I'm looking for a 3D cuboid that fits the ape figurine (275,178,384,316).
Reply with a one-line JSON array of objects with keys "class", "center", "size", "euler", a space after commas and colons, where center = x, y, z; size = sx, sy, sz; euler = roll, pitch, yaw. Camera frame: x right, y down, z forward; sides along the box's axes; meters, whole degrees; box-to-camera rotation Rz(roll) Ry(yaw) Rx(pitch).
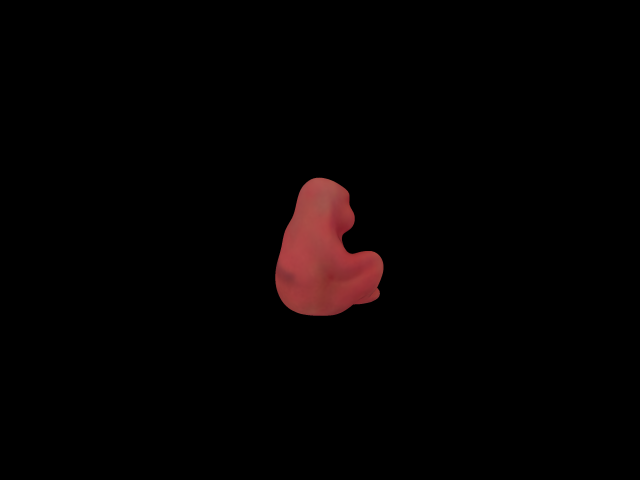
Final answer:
[{"class": "ape figurine", "center": [0.004, 0.001, 0.400], "size": [0.076, 0.092, 0.077], "euler": [-12, 27, -24]}]
